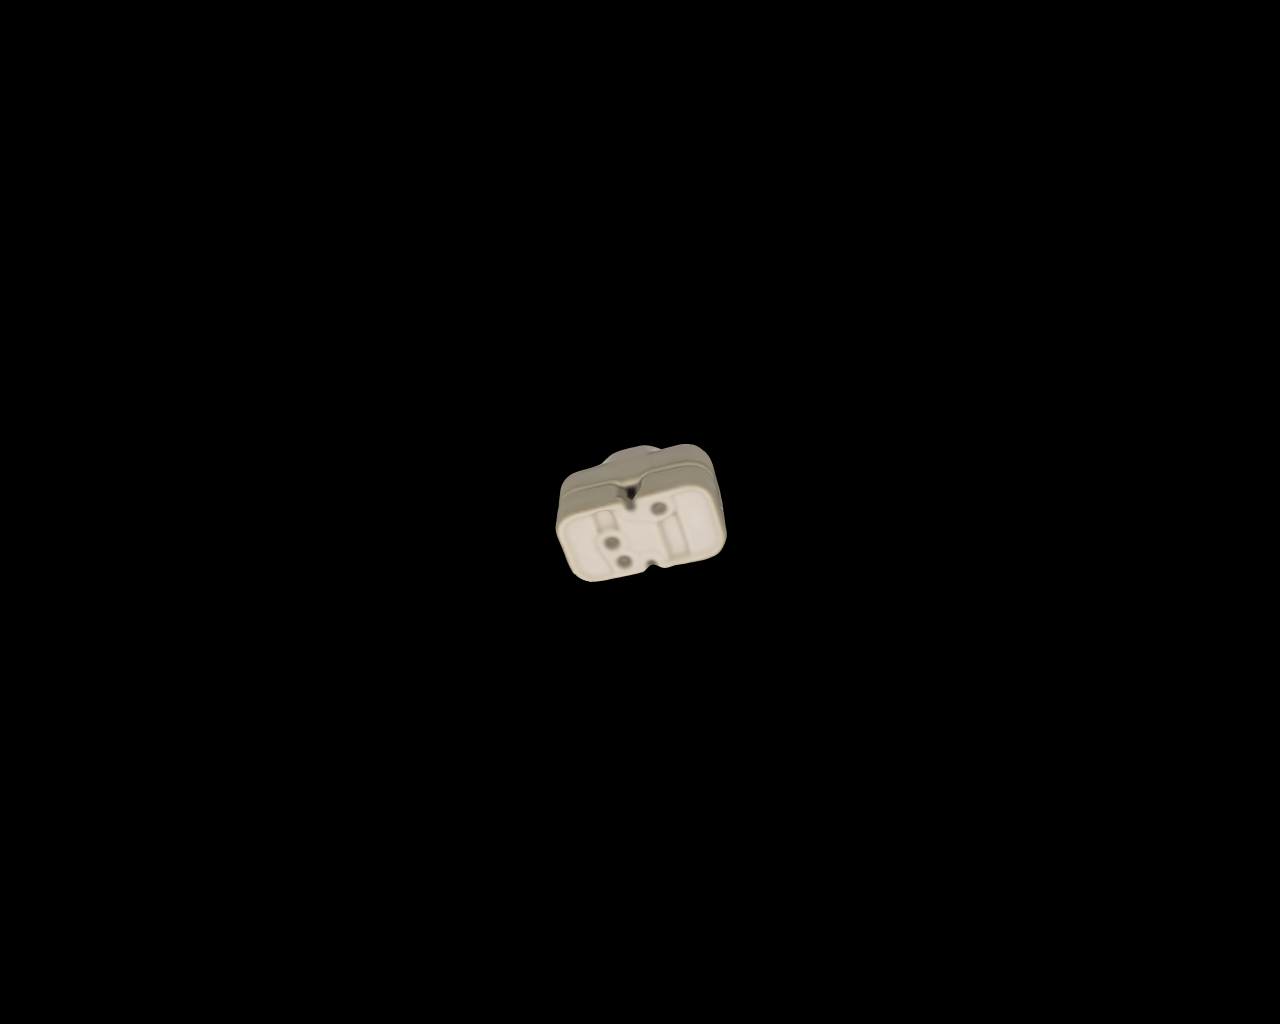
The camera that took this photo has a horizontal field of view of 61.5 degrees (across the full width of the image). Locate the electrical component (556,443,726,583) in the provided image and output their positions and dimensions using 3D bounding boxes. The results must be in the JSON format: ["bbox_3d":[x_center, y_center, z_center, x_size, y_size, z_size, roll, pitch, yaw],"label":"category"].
[{"bbox_3d":[0.001,-0.003,0.650,0.095,0.053,0.059,-14,33,9],"label":"electrical component"}]
